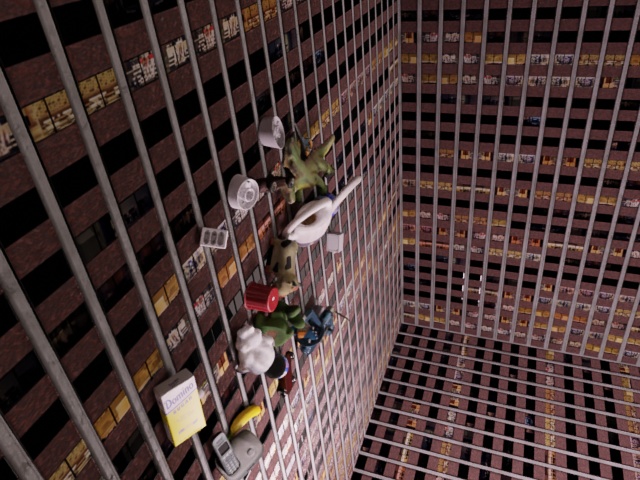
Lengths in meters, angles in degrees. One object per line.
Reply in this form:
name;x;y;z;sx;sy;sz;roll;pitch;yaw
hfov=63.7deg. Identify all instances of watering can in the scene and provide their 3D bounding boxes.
watering can;0.006;-0.093;1.846;0.351;0.105;0.220;-35;165;-18

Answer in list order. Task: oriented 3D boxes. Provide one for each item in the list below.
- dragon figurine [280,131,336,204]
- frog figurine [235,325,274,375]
dragon figurine;-0.049;-0.286;1.836;0.238;0.122;0.419;55;43;-50
frog figurine;-0.199;0.329;1.587;0.139;0.124;0.156;-26;135;-44
